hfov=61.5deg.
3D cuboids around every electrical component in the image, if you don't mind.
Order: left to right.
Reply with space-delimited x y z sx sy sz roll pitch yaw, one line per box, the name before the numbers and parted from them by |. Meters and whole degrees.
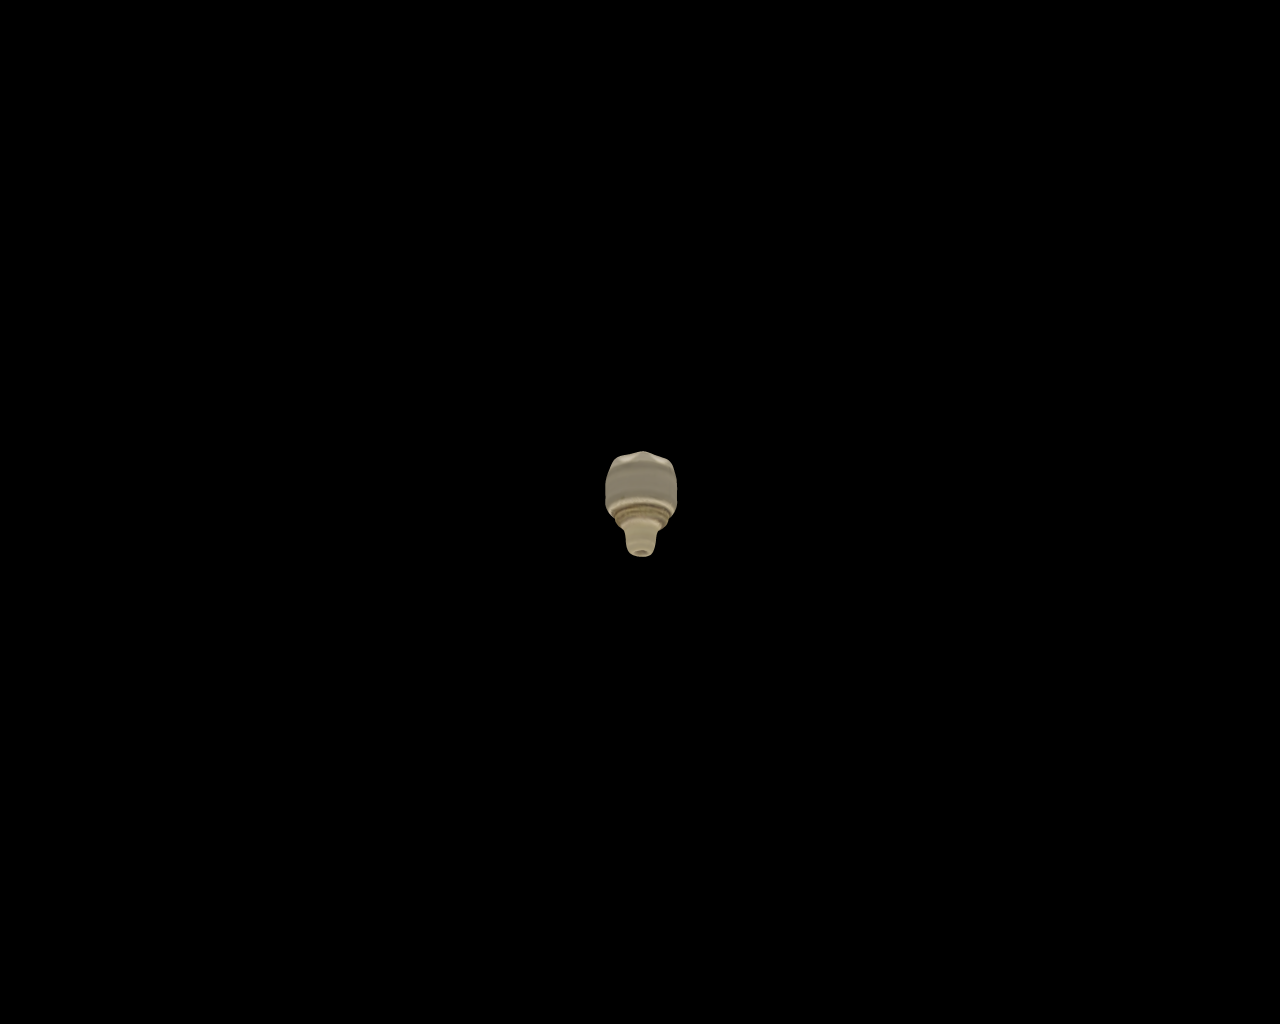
electrical component | 0.001 -0.003 0.650 0.043 0.062 0.043 0 -24 0
